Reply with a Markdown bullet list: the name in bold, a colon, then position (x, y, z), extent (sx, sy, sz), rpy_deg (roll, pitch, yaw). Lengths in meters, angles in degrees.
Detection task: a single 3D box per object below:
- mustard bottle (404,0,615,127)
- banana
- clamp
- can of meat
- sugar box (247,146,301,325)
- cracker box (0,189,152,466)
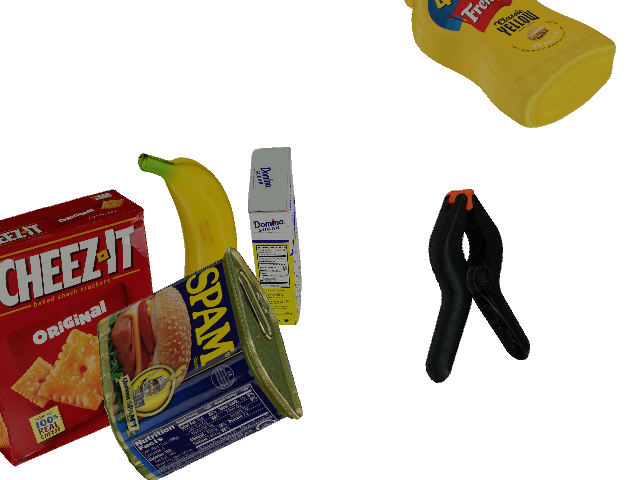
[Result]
- **mustard bottle**: position (0.129, -0.167, 0.834), extent (0.096, 0.058, 0.192), rpy_deg (-33, 54, -20)
- **banana**: position (-0.090, 0.020, 0.755), extent (0.069, 0.198, 0.037), rpy_deg (-15, 30, -23)
- **clamp**: position (0.128, 0.043, 0.956), extent (0.120, 0.171, 0.039), rpy_deg (-20, 7, -41)
- **can of meat**: position (-0.065, 0.063, 0.552), extent (0.084, 0.057, 0.102), rpy_deg (-27, 39, 6)
- **sugar box**: position (-0.047, -0.001, 1.097), extent (0.048, 0.093, 0.176), rpy_deg (-3, -44, 3)
- **cracker box**: position (-0.236, 0.079, 0.989), extent (0.163, 0.214, 0.072), rpy_deg (-19, 30, -34)
